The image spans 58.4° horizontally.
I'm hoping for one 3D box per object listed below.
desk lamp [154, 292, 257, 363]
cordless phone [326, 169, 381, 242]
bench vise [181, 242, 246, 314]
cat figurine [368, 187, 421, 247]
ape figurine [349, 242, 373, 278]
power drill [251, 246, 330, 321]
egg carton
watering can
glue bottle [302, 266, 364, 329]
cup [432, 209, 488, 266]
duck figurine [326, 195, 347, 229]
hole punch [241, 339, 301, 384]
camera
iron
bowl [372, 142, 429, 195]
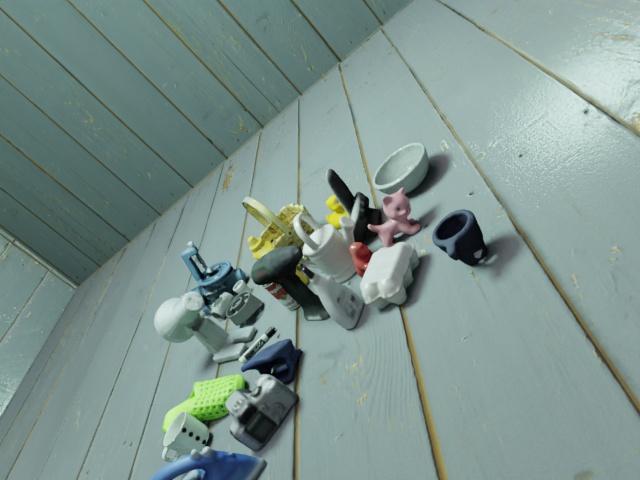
[{"bbox_3d":[-0.316,0.227,1.534,0.202,0.214,0.118,-22,33,42],"label":"desk lamp"},{"bbox_3d":[0.067,-0.086,1.462,0.094,0.185,0.147,-34,26,22],"label":"cordless phone"},{"bbox_3d":[-0.369,0.120,1.788,0.207,0.220,0.121,-47,24,-6],"label":"bench vise"},{"bbox_3d":[0.169,-0.055,1.331,0.128,0.118,0.067,-42,24,7],"label":"cat figurine"},{"bbox_3d":[0.103,0.042,1.311,0.076,0.092,0.078,-31,27,28],"label":"ape figurine"},{"bbox_3d":[-0.056,0.096,1.334,0.228,0.209,0.076,-13,39,50],"label":"power drill"},{"bbox_3d":[0.149,0.073,1.215,0.107,0.069,0.150,-20,33,43],"label":"egg carton"},{"bbox_3d":[0.013,0.004,1.392,0.173,0.194,0.100,-41,24,8],"label":"watering can"},{"bbox_3d":[0.022,0.113,1.225,0.037,0.173,0.078,-20,34,43],"label":"glue bottle"},{"bbox_3d":[0.272,0.012,1.082,0.091,0.095,0.118,-27,29,34],"label":"cup"},{"bbox_3d":[0.052,-0.087,1.614,0.104,0.086,0.077,-30,27,30],"label":"duck figurine"},{"bbox_3d":[-0.112,0.268,1.289,0.108,0.091,0.101,-28,28,33],"label":"hole punch"},{"bbox_3d":[-0.144,0.344,1.206,0.143,0.101,0.136,-51,24,-14],"label":"camera"},{"bbox_3d":[-0.246,0.469,1.115,0.258,0.142,0.118,-40,24,10],"label":"iron"},{"bbox_3d":[0.222,-0.171,1.489,0.167,0.075,0.167,-36,25,20],"label":"bowl"}]
